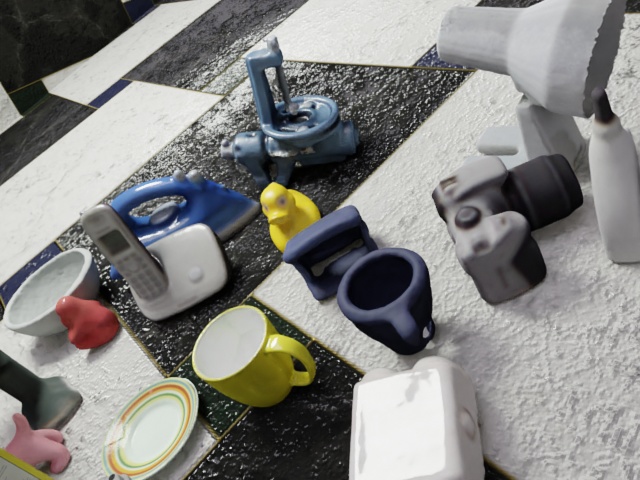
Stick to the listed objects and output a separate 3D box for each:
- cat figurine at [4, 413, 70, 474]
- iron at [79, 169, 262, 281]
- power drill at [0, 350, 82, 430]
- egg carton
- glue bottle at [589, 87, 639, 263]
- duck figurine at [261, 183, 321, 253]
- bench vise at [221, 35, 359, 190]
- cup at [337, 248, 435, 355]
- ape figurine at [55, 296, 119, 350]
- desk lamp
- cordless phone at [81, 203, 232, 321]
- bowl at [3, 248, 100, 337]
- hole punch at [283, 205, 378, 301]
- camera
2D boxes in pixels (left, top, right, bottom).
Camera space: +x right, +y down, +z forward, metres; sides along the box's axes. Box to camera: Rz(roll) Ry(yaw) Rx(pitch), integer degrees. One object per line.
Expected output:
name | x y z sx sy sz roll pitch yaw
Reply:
cat figurine | -0.383 0.262 0.671 0.128 0.118 0.067 -48 38 -19
iron | -0.237 -0.043 0.895 0.258 0.142 0.118 -26 36 10
power drill | -0.412 0.164 0.731 0.228 0.209 0.076 13 56 46
egg carton | 0.078 0.167 0.466 0.107 0.070 0.150 -18 38 20
glue bottle | 0.260 -0.061 0.503 0.037 0.174 0.078 -5 44 34
duck figurine | -0.049 -0.043 0.797 0.077 0.086 0.104 -19 38 19
bench vise | -0.071 -0.180 0.860 0.207 0.220 0.121 -29 36 6
cup | 0.079 0.075 0.551 0.091 0.095 0.117 -32 35 2
ape figurine | -0.348 0.115 0.840 0.076 0.092 0.078 -7 43 32
desk lamp | 0.221 -0.157 0.610 0.202 0.214 0.118 9 53 44
cordless phone | -0.221 0.012 0.781 0.147 0.186 0.094 -27 36 9
bowl | -0.418 0.097 0.931 0.167 0.075 0.167 -21 37 17
hole punch | 0.006 0.002 0.697 0.108 0.091 0.101 -31 36 4
camera | 0.194 -0.033 0.583 0.136 0.101 0.143 -24 36 13
